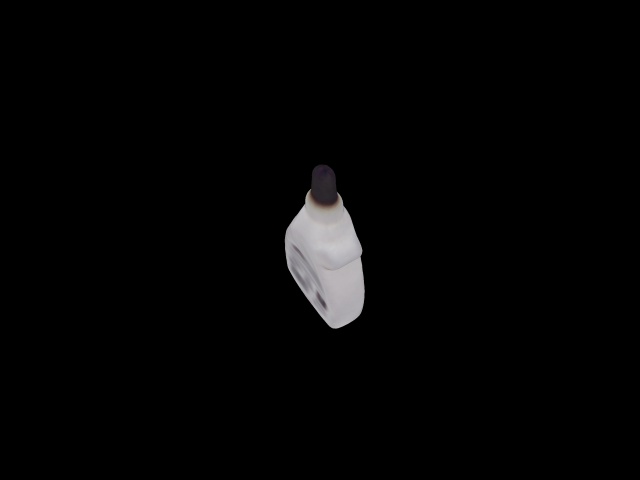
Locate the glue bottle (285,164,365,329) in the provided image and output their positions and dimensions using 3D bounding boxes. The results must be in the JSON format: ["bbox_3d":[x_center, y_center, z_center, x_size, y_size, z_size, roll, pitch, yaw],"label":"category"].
[{"bbox_3d":[0.004,0.001,0.400,0.037,0.173,0.078,-30,67,-14],"label":"glue bottle"}]
